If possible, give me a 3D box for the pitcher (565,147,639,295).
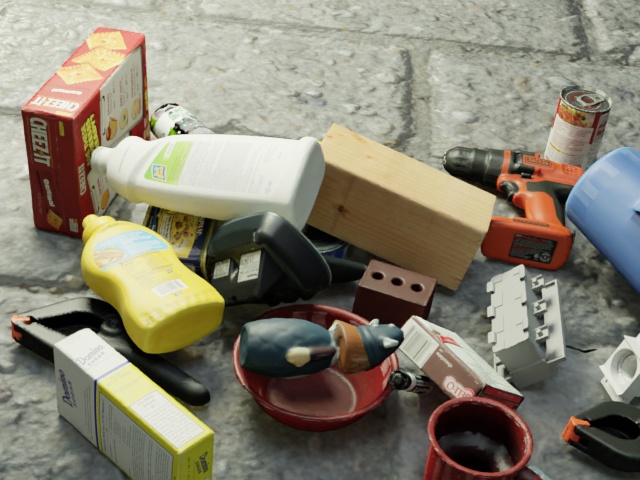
[{"bbox_3d":[0.383,0.007,1.153,0.144,0.149,0.243,-19,55,-35],"label":"pitcher"}]

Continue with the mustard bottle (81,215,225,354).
[{"bbox_3d":[-0.187,0.033,1.085,0.096,0.058,0.192,-21,48,-34],"label":"mustard bottle"}]

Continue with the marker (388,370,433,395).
[{"bbox_3d":[0.087,0.137,1.020,0.020,0.020,0.121,23,-2,20],"label":"marker"}]

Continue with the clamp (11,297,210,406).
[{"bbox_3d":[-0.202,0.103,1.069,0.209,0.036,0.164,1,37,-12],"label":"clamp"}]

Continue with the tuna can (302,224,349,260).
[{"bbox_3d":[-0.008,0.002,1.230,0.086,0.034,0.086,4,37,-3],"label":"tuna can"}]

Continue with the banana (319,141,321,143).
[{"bbox_3d":[0.058,-0.083,1.350,0.198,0.037,0.069,20,22,15],"label":"banana"}]

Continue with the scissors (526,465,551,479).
[{"bbox_3d":[0.220,0.223,0.994,0.096,0.016,0.202,-10,41,-23],"label":"scissors"}]

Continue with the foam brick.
[{"bbox_3d":[0.080,0.064,1.148,0.078,0.051,0.053,16,39,12],"label":"foam brick"}]

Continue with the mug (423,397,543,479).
[{"bbox_3d":[0.147,0.206,0.951,0.117,0.081,0.093,25,42,23],"label":"mug"}]

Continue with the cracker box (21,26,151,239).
[{"bbox_3d":[-0.270,-0.131,1.256,0.072,0.164,0.213,11,38,9],"label":"cracker box"}]

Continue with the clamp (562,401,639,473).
[{"bbox_3d":[0.322,0.198,1.023,0.171,0.039,0.120,0,33,-13],"label":"clamp"}]

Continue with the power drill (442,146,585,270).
[{"bbox_3d":[0.237,-0.048,1.310,0.184,0.057,0.187,10,38,4],"label":"power drill"}]

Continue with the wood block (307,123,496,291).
[{"bbox_3d":[0.083,-0.038,1.207,0.206,0.091,0.090,25,33,2],"label":"wood block"}]

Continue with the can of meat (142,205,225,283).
[{"bbox_3d":[-0.150,-0.002,1.174,0.084,0.057,0.102,5,56,11],"label":"can of meat"}]

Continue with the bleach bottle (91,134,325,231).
[{"bbox_3d":[-0.128,-0.075,1.149,0.251,0.068,0.102,10,60,19],"label":"bleach bottle"}]

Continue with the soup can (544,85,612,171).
[{"bbox_3d":[0.340,-0.144,1.411,0.068,0.102,0.068,4,38,-3],"label":"soup can"}]

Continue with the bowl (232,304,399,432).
[{"bbox_3d":[-0.006,0.135,1.042,0.162,0.055,0.162,4,38,-3],"label":"bowl"}]

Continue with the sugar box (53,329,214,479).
[{"bbox_3d":[-0.168,0.162,0.953,0.048,0.093,0.176,-27,49,-37],"label":"sugar box"}]

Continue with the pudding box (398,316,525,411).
[{"bbox_3d":[0.136,0.128,1.050,0.089,0.039,0.114,26,15,-51],"label":"pudding box"}]
